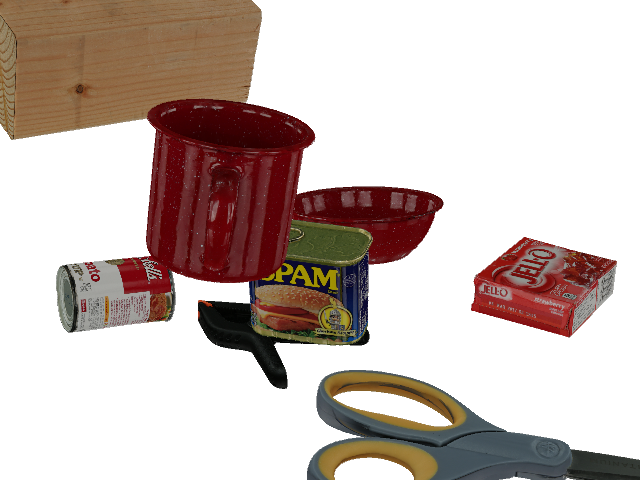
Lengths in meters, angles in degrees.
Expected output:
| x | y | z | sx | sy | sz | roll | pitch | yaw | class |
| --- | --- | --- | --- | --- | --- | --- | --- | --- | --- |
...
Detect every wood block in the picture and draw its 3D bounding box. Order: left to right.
| x | y | z | sx | sy | sz | roll | pitch | yaw | class |
| --- | --- | --- | --- | --- | --- | --- | --- | --- | --- |
| -0.161 | -0.155 | 0.855 | 0.205 | 0.091 | 0.090 | -14 | 44 | -32 | wood block |

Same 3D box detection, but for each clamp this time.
| x | y | z | sx | sy | sz | roll | pitch | yaw | class |
| --- | --- | --- | --- | --- | --- | --- | --- | --- | --- |
| -0.070 | 0.112 | 1.246 | 0.210 | 0.036 | 0.164 | 13 | 22 | 29 | clamp |

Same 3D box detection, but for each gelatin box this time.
| x | y | z | sx | sy | sz | roll | pitch | yaw | class |
| --- | --- | --- | --- | --- | --- | --- | --- | --- | --- |
| 0.158 | 0.031 | 0.751 | 0.073 | 0.030 | 0.089 | 16 | 27 | 30 | gelatin box |

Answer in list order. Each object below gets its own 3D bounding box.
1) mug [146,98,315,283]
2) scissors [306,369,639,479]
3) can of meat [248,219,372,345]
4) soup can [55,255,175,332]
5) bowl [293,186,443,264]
| x | y | z | sx | sy | sz | roll | pitch | yaw | class |
| --- | --- | --- | --- | --- | --- | --- | --- | --- | --- |
| -0.054 | -0.023 | 0.592 | 0.093 | 0.081 | 0.117 | 6 | 22 | -8 | mug |
| 0.082 | 0.101 | 0.449 | 0.202 | 0.016 | 0.096 | 16 | 33 | 23 | scissors |
| -0.010 | 0.035 | 0.870 | 0.102 | 0.084 | 0.057 | 8 | 30 | 16 | can of meat |
| -0.203 | 0.052 | 1.055 | 0.102 | 0.068 | 0.069 | -6 | 3 | -27 | soup can |
| 0.043 | -0.013 | 1.076 | 0.162 | 0.055 | 0.162 | -2 | 14 | 0 | bowl |
